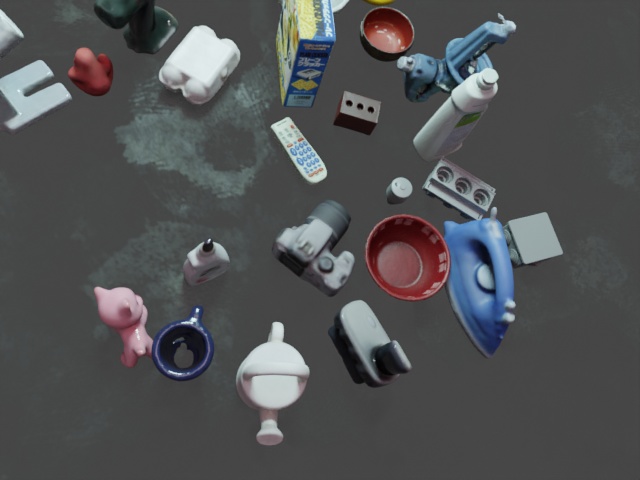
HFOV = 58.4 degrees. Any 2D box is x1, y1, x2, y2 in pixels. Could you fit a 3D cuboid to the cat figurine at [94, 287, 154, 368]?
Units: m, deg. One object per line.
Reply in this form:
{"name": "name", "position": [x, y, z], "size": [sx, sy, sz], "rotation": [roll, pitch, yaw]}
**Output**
{"name": "cat figurine", "position": [-0.296, 0.127, 0.881], "size": [0.067, 0.117, 0.128], "rotation": [-24, 79, -18]}

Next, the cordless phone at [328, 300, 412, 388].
{"name": "cordless phone", "position": [0.091, 0.160, 0.918], "size": [0.094, 0.185, 0.147], "rotation": [-30, 81, -19]}

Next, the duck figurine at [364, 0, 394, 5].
{"name": "duck figurine", "position": [0.123, -0.552, 1.205], "size": [0.104, 0.086, 0.077], "rotation": [12, 70, -8]}

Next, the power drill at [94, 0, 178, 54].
{"name": "power drill", "position": [-0.303, -0.439, 1.012], "size": [0.075, 0.208, 0.230], "rotation": [30, 69, -1]}

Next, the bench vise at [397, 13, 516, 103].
{"name": "bench vise", "position": [0.264, -0.336, 1.095], "size": [0.208, 0.219, 0.121], "rotation": [-18, 77, -17]}

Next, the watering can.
{"name": "watering can", "position": [-0.068, 0.213, 0.862], "size": [0.101, 0.194, 0.173], "rotation": [-15, 76, -16]}

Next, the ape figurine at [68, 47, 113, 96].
{"name": "ape figurine", "position": [-0.405, -0.303, 1.009], "size": [0.078, 0.092, 0.076], "rotation": [-16, 77, -16]}

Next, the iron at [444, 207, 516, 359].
{"name": "iron", "position": [0.302, 0.073, 1.015], "size": [0.119, 0.141, 0.258], "rotation": [-5, 74, -13]}

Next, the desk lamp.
{"name": "desk lamp", "position": [-0.529, -0.261, 0.904], "size": [0.203, 0.213, 0.118], "rotation": [-39, 83, -20]}

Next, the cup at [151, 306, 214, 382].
{"name": "cup", "position": [-0.210, 0.165, 0.900], "size": [0.092, 0.095, 0.118], "rotation": [18, 70, -6]}

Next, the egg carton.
{"name": "egg carton", "position": [-0.221, -0.324, 1.067], "size": [0.107, 0.069, 0.150], "rotation": [29, 69, -2]}

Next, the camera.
{"name": "camera", "position": [0.009, 0.004, 0.996], "size": [0.143, 0.100, 0.137], "rotation": [37, 69, 1]}

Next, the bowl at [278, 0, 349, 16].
{"name": "bowl", "position": [-0.021, -0.506, 1.165], "size": [0.167, 0.074, 0.167], "rotation": [4, 72, -11]}

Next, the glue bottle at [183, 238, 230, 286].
{"name": "glue bottle", "position": [-0.180, 0.028, 0.908], "size": [0.078, 0.173, 0.037], "rotation": [-28, 80, -19]}
